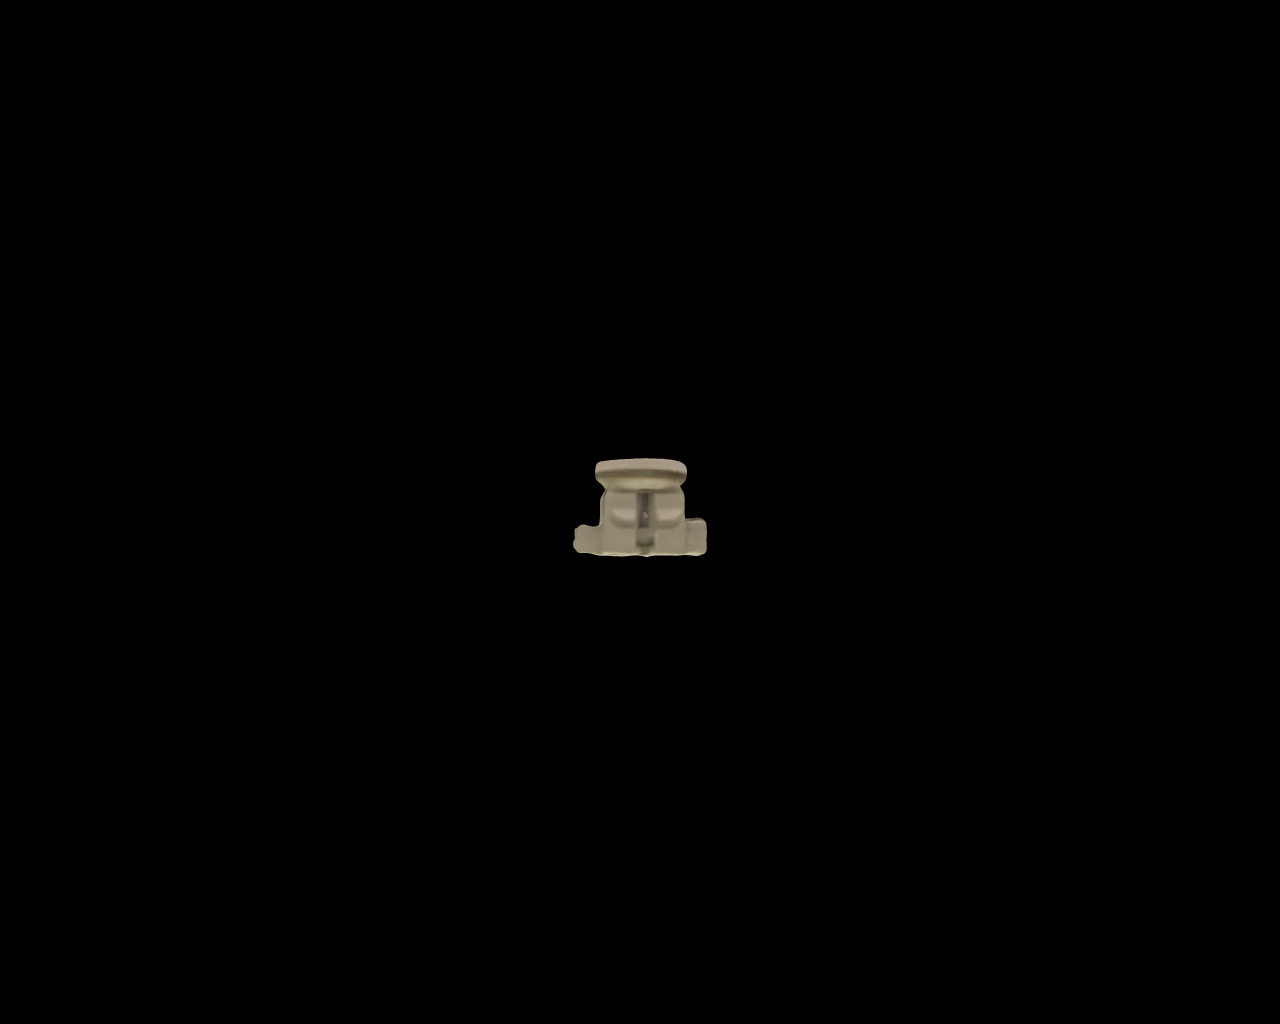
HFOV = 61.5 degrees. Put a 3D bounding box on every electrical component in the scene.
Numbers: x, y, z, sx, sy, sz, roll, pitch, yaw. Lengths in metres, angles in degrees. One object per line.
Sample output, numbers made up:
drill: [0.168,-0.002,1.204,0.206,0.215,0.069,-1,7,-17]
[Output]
electrical component: [0.001,-0.003,0.650,0.078,0.057,0.058,0,-4,-7]
